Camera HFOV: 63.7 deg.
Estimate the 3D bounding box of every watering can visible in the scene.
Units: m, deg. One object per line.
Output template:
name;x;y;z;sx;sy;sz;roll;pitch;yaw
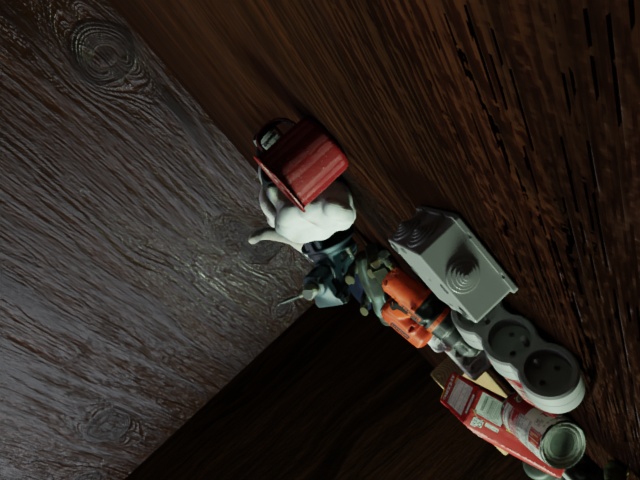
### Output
watering can;-0.060;-0.032;1.195;0.222;0.102;0.355;42;-153;-17

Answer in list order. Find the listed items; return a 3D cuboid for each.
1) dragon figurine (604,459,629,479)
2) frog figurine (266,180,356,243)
dragon figurine;0.302;0.364;0.530;0.123;0.243;0.406;51;180;16
frog figurine;0.002;-0.040;0.796;0.137;0.121;0.161;6;-163;-41
